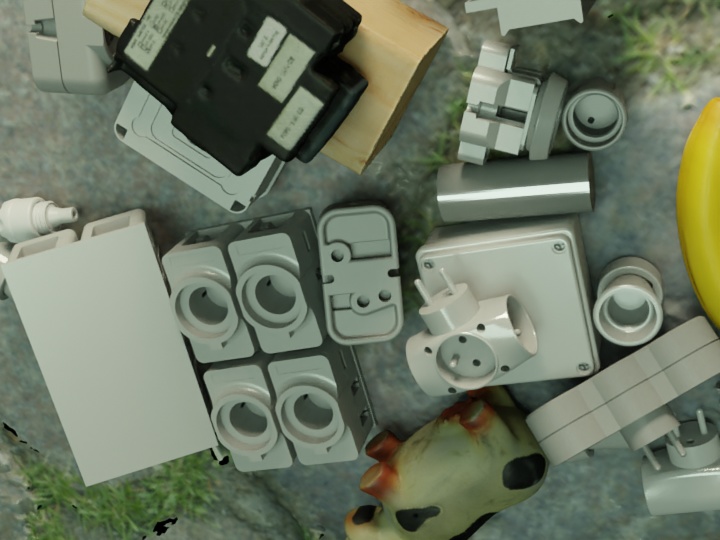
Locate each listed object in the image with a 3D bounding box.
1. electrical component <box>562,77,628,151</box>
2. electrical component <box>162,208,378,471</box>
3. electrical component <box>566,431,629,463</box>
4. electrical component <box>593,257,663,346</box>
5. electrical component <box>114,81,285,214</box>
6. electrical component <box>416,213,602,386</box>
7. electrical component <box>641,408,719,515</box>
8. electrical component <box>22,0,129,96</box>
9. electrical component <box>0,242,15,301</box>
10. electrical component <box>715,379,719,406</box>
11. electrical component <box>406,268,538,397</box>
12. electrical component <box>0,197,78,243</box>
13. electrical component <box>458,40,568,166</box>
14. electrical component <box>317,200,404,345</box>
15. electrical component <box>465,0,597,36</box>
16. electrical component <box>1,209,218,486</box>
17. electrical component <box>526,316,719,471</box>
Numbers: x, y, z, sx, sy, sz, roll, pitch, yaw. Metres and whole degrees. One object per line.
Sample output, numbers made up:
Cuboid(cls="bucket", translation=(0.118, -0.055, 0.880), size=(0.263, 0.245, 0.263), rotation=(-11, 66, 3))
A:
Cuboid(cls="electrical component", translation=(0.151, -0.101, 0.688), size=(0.040, 0.046, 0.040), rotation=(6, 114, 14))
Cuboid(cls="electrical component", translation=(-0.068, 0.058, 0.815), size=(0.105, 0.060, 0.186), rotation=(-10, 110, 20))
Cuboid(cls="electrical component", translation=(0.167, 0.113, 0.778), size=(0.055, 0.045, 0.045), rotation=(-19, 106, 23))
Cuboid(cls="electrical component", translation=(0.182, 0.020, 0.727), size=(0.045, 0.055, 0.045), rotation=(6, 114, 14))
Cuboid(cls="electrical component", translation=(-0.103, -0.104, 0.756), size=(0.113, 0.057, 0.078), rotation=(33, 118, 1))
Cuboid(cls="electrical component", translation=(0.106, 0.021, 0.749), size=(0.109, 0.056, 0.108), rotation=(-8, 110, 20))
Cuboid(cls="electrical component", translation=(0.240, 0.134, 0.766), size=(0.077, 0.043, 0.079), rotation=(-11, 108, 22))
Cuboid(cls="electrical component", translation=(-0.195, -0.173, 0.755), size=(0.059, 0.053, 0.095), rotation=(6, 114, 14))
Cuboid(cls="electrical component", translation=(-0.271, 0.008, 0.862), size=(0.055, 0.045, 0.045), rotation=(29, 118, 3))
Cuboid(cls="electrical component", translation=(0.265, 0.082, 0.737), size=(0.048, 0.048, 0.062), rotation=(-33, 92, 26))
Cuboid(cls="electrical component", translation=(0.065, 0.036, 0.709), size=(0.077, 0.044, 0.079), rotation=(-26, 104, 24))
Cuboid(cls="electrical component", translation=(-0.250, -0.040, 0.841), size=(0.061, 0.035, 0.035), rotation=(-5, 111, 16))
Cuboid(cls="electrical component", translation=(0.100, -0.104, 0.696), size=(0.057, 0.058, 0.078), rotation=(16, 112, 11))
Cuboid(cls="electrical component", translation=(0.000, 0.000, 0.760), size=(0.054, 0.059, 0.095), rotation=(-5, 98, 0))
Cuboid(cls="electrical component", translation=(0.108, -0.179, 0.624), size=(0.079, 0.121, 0.063), rotation=(-6, 108, 19))
Cuboid(cls="electrical component", translation=(-0.188, 0.058, 0.827), size=(0.105, 0.060, 0.186), rotation=(-17, 109, -5))
Cuboid(cls="electrical component", translation=(0.188, 0.097, 0.717), size=(0.138, 0.052, 0.073), rotation=(-32, 75, 9))
